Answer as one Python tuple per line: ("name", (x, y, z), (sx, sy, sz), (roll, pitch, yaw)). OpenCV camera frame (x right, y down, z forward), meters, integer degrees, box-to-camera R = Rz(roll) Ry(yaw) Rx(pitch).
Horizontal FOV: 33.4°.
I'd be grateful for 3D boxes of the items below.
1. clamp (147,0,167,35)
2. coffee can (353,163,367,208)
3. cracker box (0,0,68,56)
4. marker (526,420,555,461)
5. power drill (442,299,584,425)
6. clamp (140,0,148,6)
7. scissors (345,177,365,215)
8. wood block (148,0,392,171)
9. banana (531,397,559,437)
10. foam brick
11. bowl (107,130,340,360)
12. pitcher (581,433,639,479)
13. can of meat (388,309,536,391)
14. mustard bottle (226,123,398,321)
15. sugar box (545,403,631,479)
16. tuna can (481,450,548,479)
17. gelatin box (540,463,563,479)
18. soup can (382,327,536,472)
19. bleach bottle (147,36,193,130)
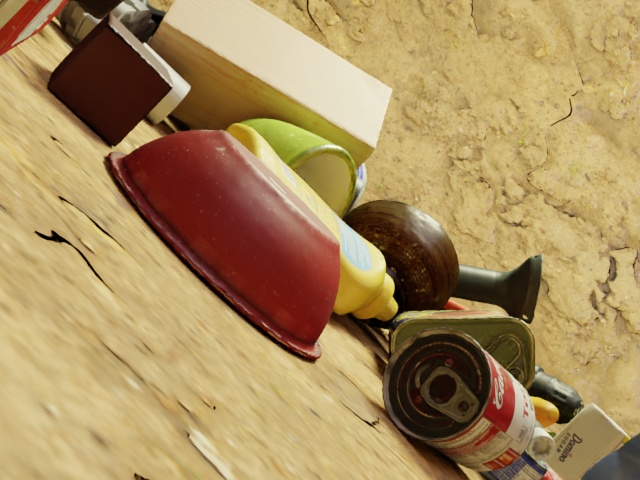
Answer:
("clamp", (-0.192, -0.208, 1.020), (0.172, 0.039, 0.120), (29, 35, 22))
("coffee can", (-0.029, -0.087, 1.131), (0.140, 0.103, 0.103), (40, 6, -44))
("cracker box", (-0.207, -0.187, 0.585), (0.164, 0.072, 0.214), (44, 4, -17))
("marker", (0.143, 0.128, 0.771), (0.020, 0.020, 0.121), (44, 4, -11))
("power drill", (0.162, 0.118, 1.054), (0.185, 0.057, 0.187), (25, -9, 30))
("clamp", (-0.228, -0.248, 0.991), (0.164, 0.036, 0.210), (0, 46, -29))
("scissors", (0.002, 0.004, 1.022), (0.016, 0.096, 0.202), (33, -27, 3))
("wood block", (-0.052, -0.133, 0.940), (0.206, 0.090, 0.090), (30, 44, -12))
("banana", (0.186, 0.167, 0.996), (0.197, 0.070, 0.037), (50, 38, -71))
("foam brick", (-0.125, -0.097, 0.640), (0.053, 0.051, 0.078), (44, 4, -18))
("bowl", (-0.040, -0.010, 0.589), (0.162, 0.055, 0.162), (44, 4, -4))
("pitcher", (0.244, 0.231, 0.601), (0.149, 0.145, 0.243), (30, 12, -19))
("can of meat", (0.101, 0.082, 0.791), (0.084, 0.102, 0.057), (-76, 165, -88))
("mustard bottle", (-0.005, 0.001, 0.782), (0.191, 0.058, 0.096), (42, 12, -32))
("sugar box", (0.254, 0.209, 1.042), (0.048, 0.093, 0.176), (46, 4, 25))
("tuna can", (0.128, 0.151, 0.793), (0.086, 0.034, 0.086), (45, 4, -5))
("gelatin box", (0.180, 0.199, 0.847), (0.073, 0.030, 0.089), (44, 4, -12))
("soup can", (0.089, 0.102, 0.661), (0.069, 0.068, 0.102), (48, 4, 34))
("bleach bottle", (-0.101, -0.119, 1.046), (0.251, 0.068, 0.102), (50, 7, 33))
